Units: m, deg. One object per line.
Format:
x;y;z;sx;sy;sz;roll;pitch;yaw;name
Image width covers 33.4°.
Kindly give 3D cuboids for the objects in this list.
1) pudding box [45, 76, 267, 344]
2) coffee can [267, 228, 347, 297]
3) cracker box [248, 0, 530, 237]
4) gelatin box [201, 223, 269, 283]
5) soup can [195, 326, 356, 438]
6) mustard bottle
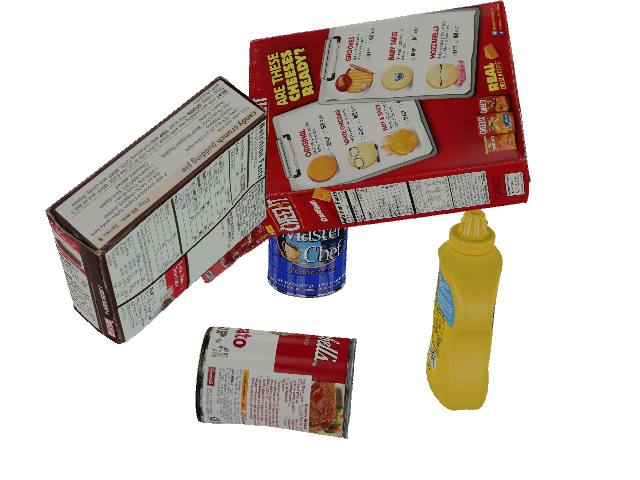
-0.074;-0.013;0.521;0.039;0.113;0.090;35;-28;19;pudding box
-0.015;-0.013;1.352;0.103;0.140;0.103;2;27;-1;coffee can
0.052;-0.097;0.861;0.214;0.164;0.072;-8;-33;11;cracker box
-0.104;-0.012;1.086;0.089;0.073;0.030;-36;20;1;gelatin box
-0.029;0.096;0.728;0.102;0.068;0.068;5;0;4;soup can
0.134;0.057;0.993;0.058;0.192;0.096;0;31;-2;mustard bottle
